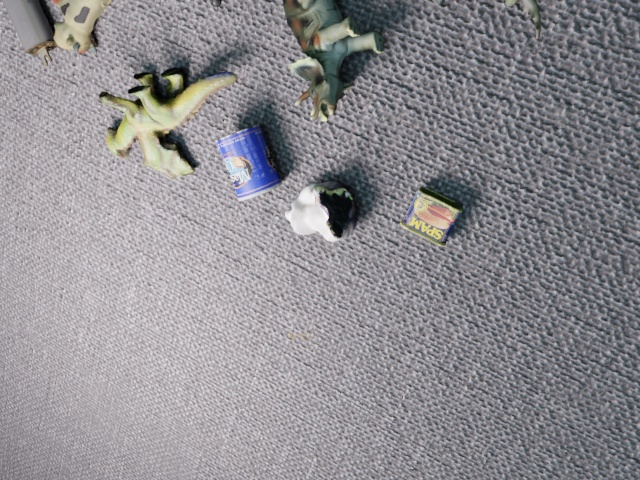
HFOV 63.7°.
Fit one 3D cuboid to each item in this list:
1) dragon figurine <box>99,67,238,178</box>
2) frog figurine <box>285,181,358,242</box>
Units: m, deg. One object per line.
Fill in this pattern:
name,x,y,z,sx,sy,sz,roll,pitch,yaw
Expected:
dragon figurine,-0.349,-0.258,1.189,0.410,0.125,0.237,3,126,22
frog figurine,0.003,-0.056,1.118,0.136,0.124,0.158,50,153,-10
